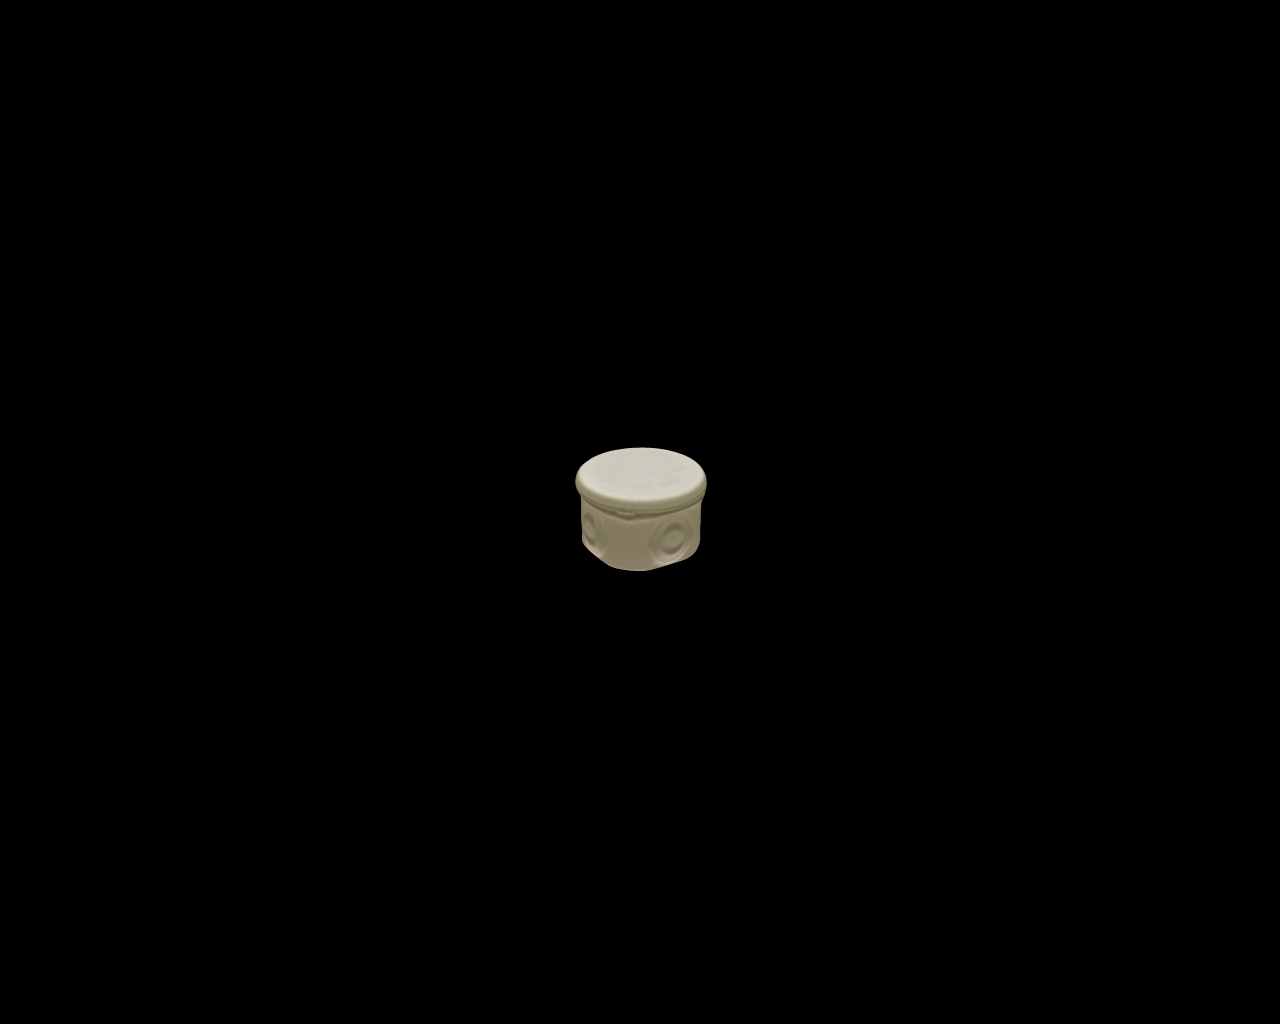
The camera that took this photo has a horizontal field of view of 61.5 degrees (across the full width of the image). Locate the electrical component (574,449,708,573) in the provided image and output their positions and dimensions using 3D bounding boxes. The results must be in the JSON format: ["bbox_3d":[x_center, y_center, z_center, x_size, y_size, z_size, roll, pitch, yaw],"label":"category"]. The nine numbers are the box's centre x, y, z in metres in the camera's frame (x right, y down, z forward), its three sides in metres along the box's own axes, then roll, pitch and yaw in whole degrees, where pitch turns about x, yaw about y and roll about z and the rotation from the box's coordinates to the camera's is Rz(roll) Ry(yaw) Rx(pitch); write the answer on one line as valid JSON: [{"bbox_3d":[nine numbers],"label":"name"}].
[{"bbox_3d":[0.001,-0.003,0.650,0.080,0.050,0.080,0,27,0],"label":"electrical component"}]
